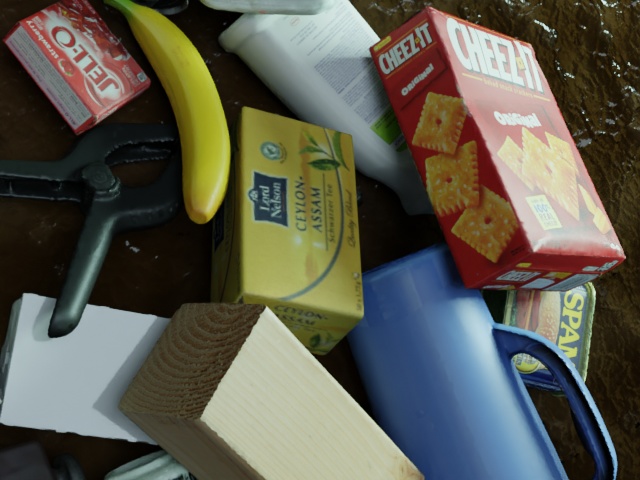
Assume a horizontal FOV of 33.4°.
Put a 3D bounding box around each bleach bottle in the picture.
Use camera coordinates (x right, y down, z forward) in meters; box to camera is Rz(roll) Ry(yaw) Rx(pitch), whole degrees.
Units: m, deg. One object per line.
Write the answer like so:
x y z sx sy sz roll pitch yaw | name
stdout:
0.036 -0.103 0.877 0.250 0.068 0.102 49 65 -12 | bleach bottle

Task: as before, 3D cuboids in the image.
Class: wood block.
-0.028 0.142 0.742 0.206 0.090 0.090 50 55 -32 | wood block

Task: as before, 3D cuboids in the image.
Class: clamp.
-0.159 -0.025 0.769 0.209 0.036 0.165 -25 67 -36 | clamp

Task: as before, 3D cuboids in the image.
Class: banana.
-0.104 -0.100 0.800 0.069 0.037 0.198 -11 68 -39 | banana

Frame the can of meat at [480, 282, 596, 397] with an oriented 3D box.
0.181 0.076 0.916 0.083 0.058 0.102 15 76 -18 | can of meat

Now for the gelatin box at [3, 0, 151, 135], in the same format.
-0.178 -0.132 0.791 0.089 0.030 0.073 52 39 -8 | gelatin box

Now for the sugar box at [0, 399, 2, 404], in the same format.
-0.275 0.042 0.707 0.048 0.093 0.176 -27 93 -23 | sugar box

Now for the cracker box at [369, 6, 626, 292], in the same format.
0.145 -0.068 0.848 0.163 0.072 0.214 5 60 -50 | cracker box

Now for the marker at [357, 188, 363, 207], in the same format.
-0.006 0.001 0.867 0.020 0.020 0.121 46 68 -11 | marker

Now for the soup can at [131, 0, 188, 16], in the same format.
-0.128 -0.234 0.822 0.068 0.069 0.102 12 78 -21 | soup can

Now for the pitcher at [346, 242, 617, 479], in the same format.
0.111 0.125 0.836 0.149 0.145 0.243 -21 88 -25 | pitcher
